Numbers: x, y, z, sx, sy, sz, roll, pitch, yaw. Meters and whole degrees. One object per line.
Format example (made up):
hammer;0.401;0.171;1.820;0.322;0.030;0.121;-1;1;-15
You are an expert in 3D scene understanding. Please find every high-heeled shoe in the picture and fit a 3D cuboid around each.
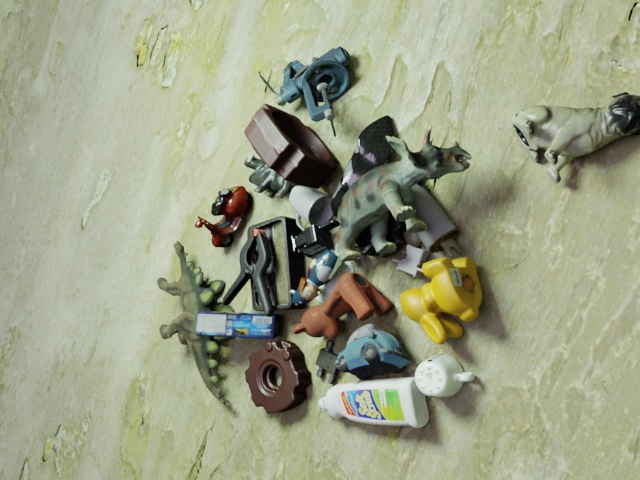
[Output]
high-heeled shoe;0.101;-0.166;1.264;0.086;0.145;0.249;30;71;3

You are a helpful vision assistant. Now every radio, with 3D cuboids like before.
radio;-0.110;0.064;1.348;0.131;0.073;0.229;-12;76;33

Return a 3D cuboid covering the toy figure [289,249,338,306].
toy figure;-0.012;0.093;1.250;0.064;0.058;0.154;36;94;6

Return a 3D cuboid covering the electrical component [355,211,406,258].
electrical component;0.131;-0.028;1.208;0.115;0.058;0.134;-46;60;22

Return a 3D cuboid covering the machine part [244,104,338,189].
machine part;-0.069;-0.220;1.286;0.087;0.201;0.202;-49;60;21

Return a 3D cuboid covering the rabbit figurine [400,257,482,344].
rabbit figurine;0.242;0.126;1.093;0.173;0.122;0.162;-28;77;43

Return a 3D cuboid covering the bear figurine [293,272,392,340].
bear figurine;0.042;0.169;1.203;0.132;0.120;0.196;48;112;25

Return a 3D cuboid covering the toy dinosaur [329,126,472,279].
toy dinosaur;0.114;-0.078;1.111;0.405;0.131;0.192;-34;55;40

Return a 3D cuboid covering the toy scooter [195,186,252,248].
toy scooter;-0.265;-0.067;1.438;0.075;0.135;0.183;30;99;35

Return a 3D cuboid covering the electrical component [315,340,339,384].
electrical component;0.024;0.283;1.255;0.063;0.021;0.094;19;93;35

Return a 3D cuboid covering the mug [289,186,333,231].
mug;-0.029;-0.080;1.320;0.107;0.081;0.109;40;123;42

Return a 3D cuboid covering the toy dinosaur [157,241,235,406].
toy dinosaur;-0.334;0.222;1.463;0.199;0.105;0.471;-20;76;27

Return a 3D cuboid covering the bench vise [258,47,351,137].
bench vise;-0.017;-0.364;1.310;0.224;0.128;0.241;-21;52;11

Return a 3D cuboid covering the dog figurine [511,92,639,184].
dog figurine;0.475;-0.222;0.990;0.190;0.121;0.172;-35;67;10

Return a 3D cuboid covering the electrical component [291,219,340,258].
electrical component;-0.003;-0.004;1.285;0.119;0.074;0.048;-23;64;27

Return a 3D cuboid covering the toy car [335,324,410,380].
toy car;0.113;0.236;1.163;0.162;0.109;0.103;-27;45;40

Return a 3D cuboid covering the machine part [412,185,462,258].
machine part;0.216;-0.058;1.141;0.079;0.079;0.243;-44;62;21

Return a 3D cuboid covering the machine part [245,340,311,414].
machine part;-0.107;0.335;1.316;0.180;0.056;0.179;-5;81;35

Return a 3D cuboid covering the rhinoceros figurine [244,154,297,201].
rhinoceros figurine;-0.125;-0.167;1.394;0.191;0.073;0.112;25;98;34

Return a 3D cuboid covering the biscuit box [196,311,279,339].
biscuit box;-0.205;0.212;1.349;0.203;0.063;0.059;2;85;6
